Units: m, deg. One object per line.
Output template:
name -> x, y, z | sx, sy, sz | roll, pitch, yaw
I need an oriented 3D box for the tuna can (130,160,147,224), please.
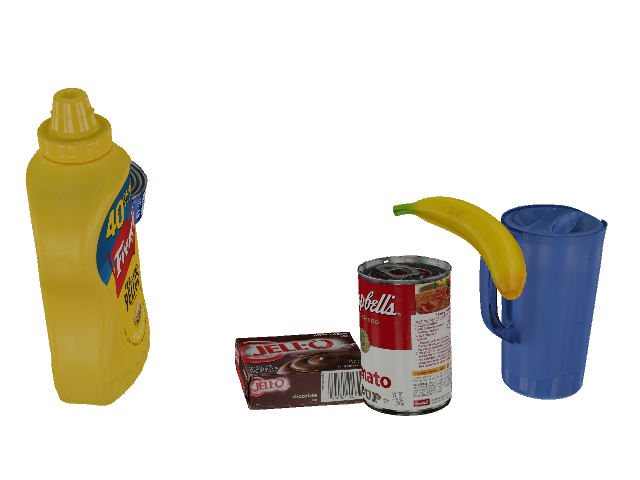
tuna can -> -0.188, -0.040, 0.887 | 0.086, 0.034, 0.086 | 8, 32, -6

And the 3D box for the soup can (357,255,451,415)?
soup can -> 0.062, 0.068, 0.780 | 0.068, 0.102, 0.068 | -2, 14, 0

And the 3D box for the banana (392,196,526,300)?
banana -> 0.156, 0.000, 1.084 | 0.069, 0.037, 0.198 | -34, 39, -14

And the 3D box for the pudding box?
pudding box -> -0.017, 0.117, 0.970 | 0.113, 0.039, 0.090 | 0, 17, -12

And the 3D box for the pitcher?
pitcher -> 0.289, 0.082, 1.399 | 0.149, 0.243, 0.144 | 6, 20, 16

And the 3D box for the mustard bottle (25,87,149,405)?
mustard bottle -> -0.139, -0.001, 0.638 | 0.058, 0.192, 0.096 | 4, 34, 5
